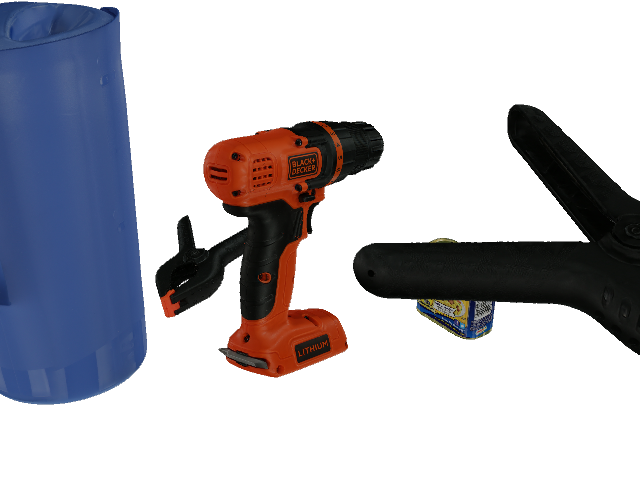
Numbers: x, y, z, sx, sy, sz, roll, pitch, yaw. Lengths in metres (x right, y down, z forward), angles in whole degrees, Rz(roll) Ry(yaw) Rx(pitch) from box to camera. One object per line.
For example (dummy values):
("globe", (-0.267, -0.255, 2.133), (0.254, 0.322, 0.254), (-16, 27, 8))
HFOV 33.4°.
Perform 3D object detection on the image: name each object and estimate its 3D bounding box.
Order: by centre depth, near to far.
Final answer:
("clamp", (0.131, 0.013, 0.486), (0.210, 0.036, 0.164), (30, 49, 31))
("pitcher", (-0.183, -0.019, 0.663), (0.149, 0.243, 0.145), (-11, 25, -14))
("power drill", (-0.015, 0.001, 0.836), (0.057, 0.188, 0.184), (11, 17, 41))
("clamp", (-0.131, 0.024, 1.241), (0.120, 0.039, 0.171), (-6, 37, 19))
("can of meat", (0.161, 0.058, 1.258), (0.057, 0.084, 0.102), (-23, 39, -34))
